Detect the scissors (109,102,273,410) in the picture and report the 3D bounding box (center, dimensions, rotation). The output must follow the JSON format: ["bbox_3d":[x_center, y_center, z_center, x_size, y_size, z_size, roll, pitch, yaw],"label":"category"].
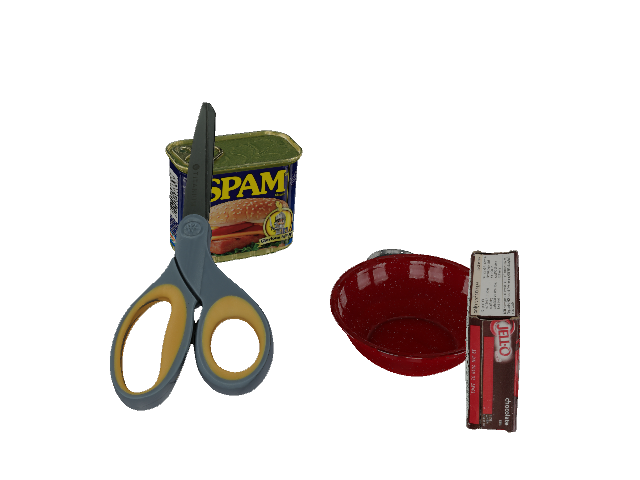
[{"bbox_3d":[-0.055,0.006,0.601,0.096,0.201,0.016,12,-30,13],"label":"scissors"}]

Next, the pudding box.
[{"bbox_3d":[0.124,0.069,0.763,0.039,0.090,0.113,1,24,7],"label":"pudding box"}]

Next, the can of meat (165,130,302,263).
[{"bbox_3d":[-0.068,-0.033,0.832,0.102,0.084,0.057,-9,31,-23],"label":"can of meat"}]

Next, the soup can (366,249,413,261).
[{"bbox_3d":[0.088,0.071,1.298,0.068,0.102,0.068,0,30,0],"label":"soup can"}]

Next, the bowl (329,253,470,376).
[{"bbox_3d":[0.089,0.079,1.015,0.162,0.055,0.162,1,34,-1],"label":"bowl"}]
